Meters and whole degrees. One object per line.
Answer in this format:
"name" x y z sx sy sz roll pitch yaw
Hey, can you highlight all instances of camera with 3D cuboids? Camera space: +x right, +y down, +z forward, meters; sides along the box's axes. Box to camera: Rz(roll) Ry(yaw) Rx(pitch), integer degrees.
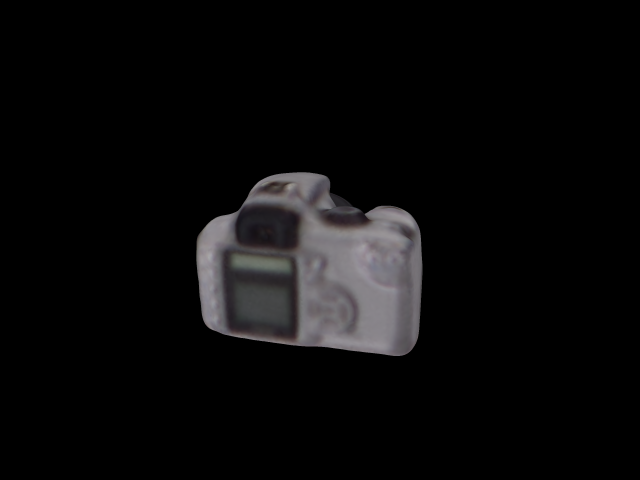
"camera" 0.004 0.001 0.400 0.143 0.101 0.137 5 19 15
